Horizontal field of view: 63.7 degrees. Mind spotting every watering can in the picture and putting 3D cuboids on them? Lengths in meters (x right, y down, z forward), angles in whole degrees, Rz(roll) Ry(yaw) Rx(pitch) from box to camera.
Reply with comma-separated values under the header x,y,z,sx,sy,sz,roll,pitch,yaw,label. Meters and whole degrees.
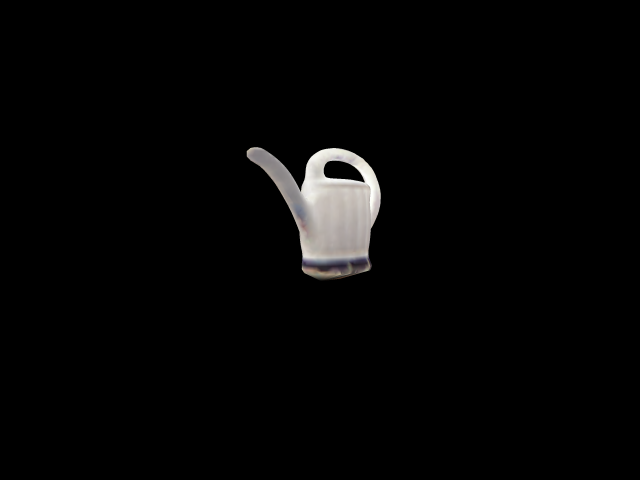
x,y,z,sx,sy,sz,roll,pitch,yaw,label
0.003,-0.043,0.850,0.104,0.224,0.348,0,2,37,watering can
